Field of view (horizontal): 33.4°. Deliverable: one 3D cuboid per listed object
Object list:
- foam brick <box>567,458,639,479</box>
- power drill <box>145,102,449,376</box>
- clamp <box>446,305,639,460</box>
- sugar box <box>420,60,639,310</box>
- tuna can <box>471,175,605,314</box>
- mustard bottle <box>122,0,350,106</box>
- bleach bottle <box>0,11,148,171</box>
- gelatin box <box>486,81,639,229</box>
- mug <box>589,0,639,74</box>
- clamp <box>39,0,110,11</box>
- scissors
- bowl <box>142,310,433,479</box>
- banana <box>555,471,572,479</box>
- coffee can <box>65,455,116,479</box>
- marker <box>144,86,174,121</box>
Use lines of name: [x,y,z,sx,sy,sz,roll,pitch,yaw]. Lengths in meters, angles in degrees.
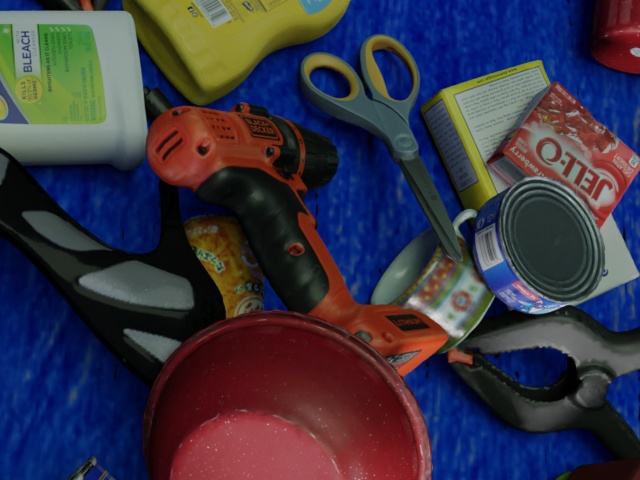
foam brick: [0.198,0.191,0.704,0.051,0.053,0.078,-36,103,-49]
power drill: [-0.004,0.001,0.643,0.188,0.057,0.184,54,24,17]
clamp: [0.190,0.086,0.722,0.210,0.036,0.165,20,106,-7]
sugar box: [0.150,-0.035,0.771,0.093,0.048,0.176,-20,86,-22]
tuna can: [0.141,0.004,0.690,0.086,0.034,0.086,11,66,-26]
mustard bottle: [-0.034,-0.177,0.739,0.191,0.058,0.096,-35,83,-23]
bleach bottle: [-0.236,-0.086,0.644,0.250,0.068,0.102,-5,79,-17]
gelatin box: [0.171,-0.053,0.739,0.089,0.030,0.073,41,68,-6]
mug: [0.257,-0.182,0.812,0.093,0.117,0.081,16,75,-21]
clamp: [-0.183,-0.221,0.710,0.120,0.039,0.171,-3,76,-19]
scissors: [0.036,-0.067,0.720,0.096,0.016,0.202,1,52,-7]
bowl: [-0.025,0.121,0.549,0.162,0.055,0.162,3,103,13]
banana: [0.150,0.251,0.694,0.069,0.037,0.198,4,74,-18]
coffee can: [-0.112,0.204,0.582,0.140,0.103,0.102,46,66,-2]
marker: [-0.077,-0.056,0.712,0.121,0.020,0.020,47,66,-2]
